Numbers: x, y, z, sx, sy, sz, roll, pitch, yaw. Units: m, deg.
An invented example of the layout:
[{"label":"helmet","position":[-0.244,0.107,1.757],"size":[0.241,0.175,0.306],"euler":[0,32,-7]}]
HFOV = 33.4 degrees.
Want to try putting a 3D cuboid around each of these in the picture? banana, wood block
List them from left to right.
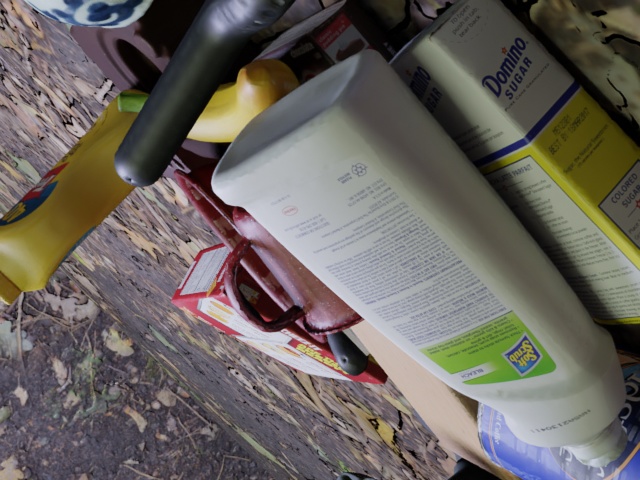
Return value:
[{"label":"banana","position":[-0.052,-0.077,0.617],"size":[0.198,0.069,0.037],"euler":[1,94,59]},{"label":"wood block","position":[0.093,0.064,0.717],"size":[0.091,0.090,0.206],"euler":[20,153,52]}]

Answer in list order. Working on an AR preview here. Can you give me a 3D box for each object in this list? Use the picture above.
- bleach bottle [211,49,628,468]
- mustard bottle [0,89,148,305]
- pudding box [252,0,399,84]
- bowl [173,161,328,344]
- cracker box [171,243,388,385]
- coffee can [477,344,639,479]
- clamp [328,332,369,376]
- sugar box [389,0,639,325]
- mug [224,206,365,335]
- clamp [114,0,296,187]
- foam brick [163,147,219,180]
[{"label":"bleach bottle","position":[0.066,0.027,0.533],"size":[0.103,0.068,0.250],"euler":[-26,116,39]},{"label":"mustard bottle","position":[-0.182,-0.022,0.757],"size":[0.058,0.191,0.096],"euler":[46,166,-19]},{"label":"pudding box","position":[0.014,-0.085,0.608],"size":[0.090,0.039,0.114],"euler":[47,163,-14]},{"label":"bowl","position":[-0.031,-0.004,0.755],"size":[0.162,0.055,0.162],"euler":[47,171,10]},{"label":"cracker box","position":[-0.032,0.064,0.990],"size":[0.164,0.072,0.214],"euler":[30,166,-15]},{"label":"coffee can","position":[0.179,0.117,0.631],"size":[0.141,0.102,0.102],"euler":[24,156,48]},{"label":"clamp","position":[0.009,0.027,0.864],"size":[0.171,0.039,0.120],"euler":[55,-155,14]},{"label":"sugar box","position":[0.108,-0.035,0.511],"size":[0.176,0.048,0.093],"euler":[47,165,-6]},{"label":"mug","position":[-0.004,0.001,0.599],"size":[0.081,0.117,0.093],"euler":[52,170,-18]},{"label":"clamp","position":[-0.028,-0.131,0.491],"size":[0.036,0.164,0.210],"euler":[27,145,-18]},{"label":"foam brick","position":[-0.110,-0.082,0.878],"size":[0.053,0.051,0.078],"euler":[51,161,-29]}]
